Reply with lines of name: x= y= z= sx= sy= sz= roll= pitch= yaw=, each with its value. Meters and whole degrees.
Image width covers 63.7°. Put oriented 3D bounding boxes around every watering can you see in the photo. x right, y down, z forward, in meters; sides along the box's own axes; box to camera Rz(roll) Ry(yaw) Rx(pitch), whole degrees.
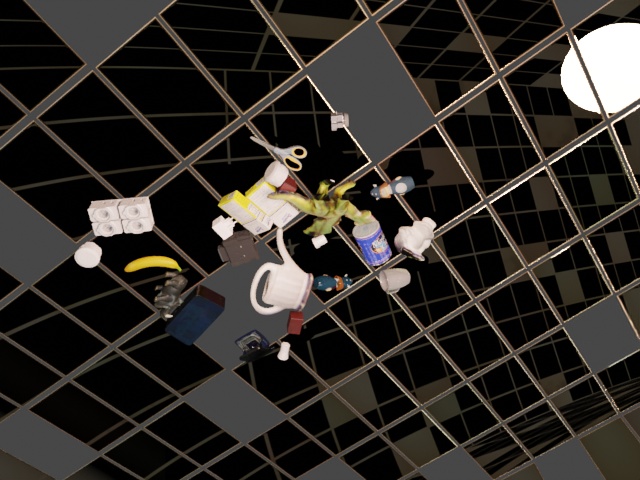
watering can: x=-0.126 y=0.135 z=1.917 sx=0.223 sy=0.105 sz=0.343 roll=17 pitch=106 yaw=-18

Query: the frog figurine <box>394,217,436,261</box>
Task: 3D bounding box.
frog figurine: x=0.354 y=-0.015 z=1.919 sx=0.137 sy=0.122 sz=0.161 roll=25 pitch=77 yaw=-12

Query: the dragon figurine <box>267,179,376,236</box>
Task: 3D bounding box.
dragon figurine: x=0.005 y=-0.090 z=1.788 sx=0.411 sy=0.125 sz=0.237 roll=-3 pitch=136 yaw=-16
